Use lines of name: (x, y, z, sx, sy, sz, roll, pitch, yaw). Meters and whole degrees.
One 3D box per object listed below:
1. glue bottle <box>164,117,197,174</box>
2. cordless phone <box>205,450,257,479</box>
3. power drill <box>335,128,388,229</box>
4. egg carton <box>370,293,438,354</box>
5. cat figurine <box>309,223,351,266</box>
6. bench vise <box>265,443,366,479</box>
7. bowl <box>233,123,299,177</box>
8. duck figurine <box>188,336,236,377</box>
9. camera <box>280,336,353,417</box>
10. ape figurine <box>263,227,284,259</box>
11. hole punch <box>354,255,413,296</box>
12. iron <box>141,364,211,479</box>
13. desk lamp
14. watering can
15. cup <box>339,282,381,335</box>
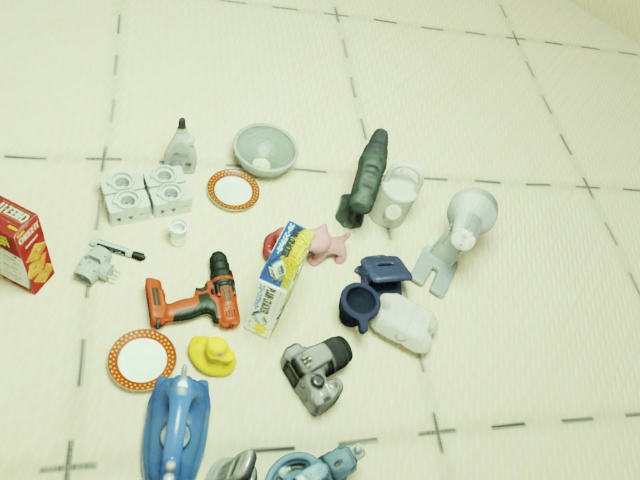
glue bottle: (-0.329, -0.226, 1.361, 0.078, 0.173, 0.037, 3, 55, -14)
cordless phone: (-0.155, 0.427, 0.953, 0.094, 0.185, 0.147, 20, 53, -2)
power drill: (0.105, -0.135, 1.407, 0.075, 0.208, 0.229, 18, 53, -4)
egg carton: (0.190, 0.189, 1.295, 0.150, 0.069, 0.107, 26, 53, 2)
cat figurine: (0.012, 0.005, 1.339, 0.128, 0.117, 0.067, -8, 59, -21)
bench vise: (-0.010, 0.400, 0.994, 0.121, 0.219, 0.208, 40, 55, 12)
bowl: (-0.143, -0.218, 1.473, 0.167, 0.074, 0.167, 8, 54, -11)
duck figurine: (-0.212, 0.220, 1.141, 0.104, 0.086, 0.078, 30, 53, 5)
camera: (0.010, 0.260, 1.171, 0.137, 0.101, 0.143, -23, 65, -29)
ape figurine: (-0.094, 0.005, 1.322, 0.078, 0.092, 0.076, -11, 60, -23)
hole punch: (0.149, 0.076, 1.348, 0.109, 0.091, 0.101, -3, 57, -19)
iron: (-0.254, 0.352, 1.002, 0.119, 0.141, 0.258, 7, 55, -12)
desk lamp: (0.329, 0.001, 1.378, 0.118, 0.213, 0.203, 30, 53, 5)
watering can: (0.196, -0.117, 1.431, 0.101, 0.194, 0.172, 3, 55, -14)
cup: (0.080, 0.165, 1.262, 0.092, 0.095, 0.117, 2, 56, -15)
